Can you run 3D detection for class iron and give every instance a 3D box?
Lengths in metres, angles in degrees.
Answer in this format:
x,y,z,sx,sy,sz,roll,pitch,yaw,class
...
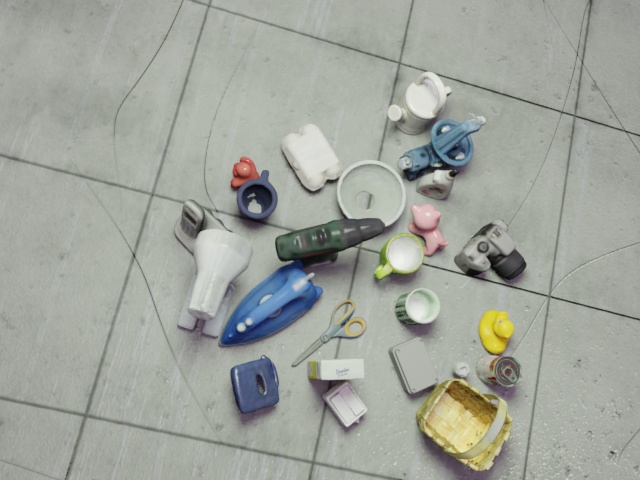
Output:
x,y,z,sx,sy,sz,roll,pitch,yaw,class
-0.113,0.149,1.246,0.258,0.141,0.118,-37,88,-14,iron

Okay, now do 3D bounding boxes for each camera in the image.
x,y,z,sx,sy,sz,roll,pitch,yaw,class
0.424,0.039,1.379,0.143,0.100,0.137,-43,89,-14,camera

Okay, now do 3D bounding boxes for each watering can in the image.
x,y,z,sx,sy,sz,roll,pitch,yaw,class
0.242,-0.326,1.364,0.101,0.194,0.173,41,76,0,watering can

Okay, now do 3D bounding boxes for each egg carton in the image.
x,y,z,sx,sy,sz,roll,pitch,yaw,class
-0.020,-0.196,1.360,0.107,0.069,0.150,-32,87,-13,egg carton

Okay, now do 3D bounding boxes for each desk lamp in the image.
x,y,z,sx,sy,sz,roll,pitch,yaw,class
-0.223,0.094,1.199,0.118,0.213,0.203,17,78,-6,desk lamp

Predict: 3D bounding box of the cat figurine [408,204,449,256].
x,y,z,sx,sy,sz,roll,pitch,yaw,class
0.261,-0.033,1.355,0.067,0.117,0.128,-32,87,-13,cat figurine

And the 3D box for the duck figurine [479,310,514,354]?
x,y,z,sx,sy,sz,roll,pitch,yaw,class
0.426,0.217,1.356,0.077,0.086,0.104,4,79,-9,duck figurine

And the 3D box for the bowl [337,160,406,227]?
x,y,z,sx,sy,sz,roll,pitch,yaw,class
0.116,-0.102,1.364,0.167,0.074,0.167,2,80,-9,bowl

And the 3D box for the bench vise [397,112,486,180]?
x,y,z,sx,sy,sz,roll,pitch,yaw,class
0.292,-0.212,1.340,0.207,0.219,0.121,-42,89,-14,bench vise

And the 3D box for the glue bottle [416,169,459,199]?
x,y,z,sx,sy,sz,roll,pitch,yaw,class
0.288,-0.139,1.350,0.078,0.173,0.037,15,78,-7,glue bottle

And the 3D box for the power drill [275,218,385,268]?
x,y,z,sx,sy,sz,roll,pitch,yaw,class
0.012,0.004,1.258,0.230,0.208,0.075,-13,82,-12,power drill

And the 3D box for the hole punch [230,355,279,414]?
x,y,z,sx,sy,sz,roll,pitch,yaw,class
-0.139,0.311,1.238,0.101,0.091,0.109,-13,82,-12,hole punch

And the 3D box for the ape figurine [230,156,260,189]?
x,y,z,sx,sy,sz,roll,pitch,yaw,class
-0.174,-0.155,1.314,0.076,0.092,0.078,41,76,-1,ape figurine

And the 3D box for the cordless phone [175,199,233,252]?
x,y,z,sx,sy,sz,roll,pitch,yaw,class
-0.244,-0.016,1.230,0.147,0.185,0.094,41,76,-1,cordless phone

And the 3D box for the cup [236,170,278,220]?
x,y,z,sx,sy,sz,roll,pitch,yaw,class
-0.142,-0.097,1.308,0.092,0.095,0.118,16,78,-6,cup
